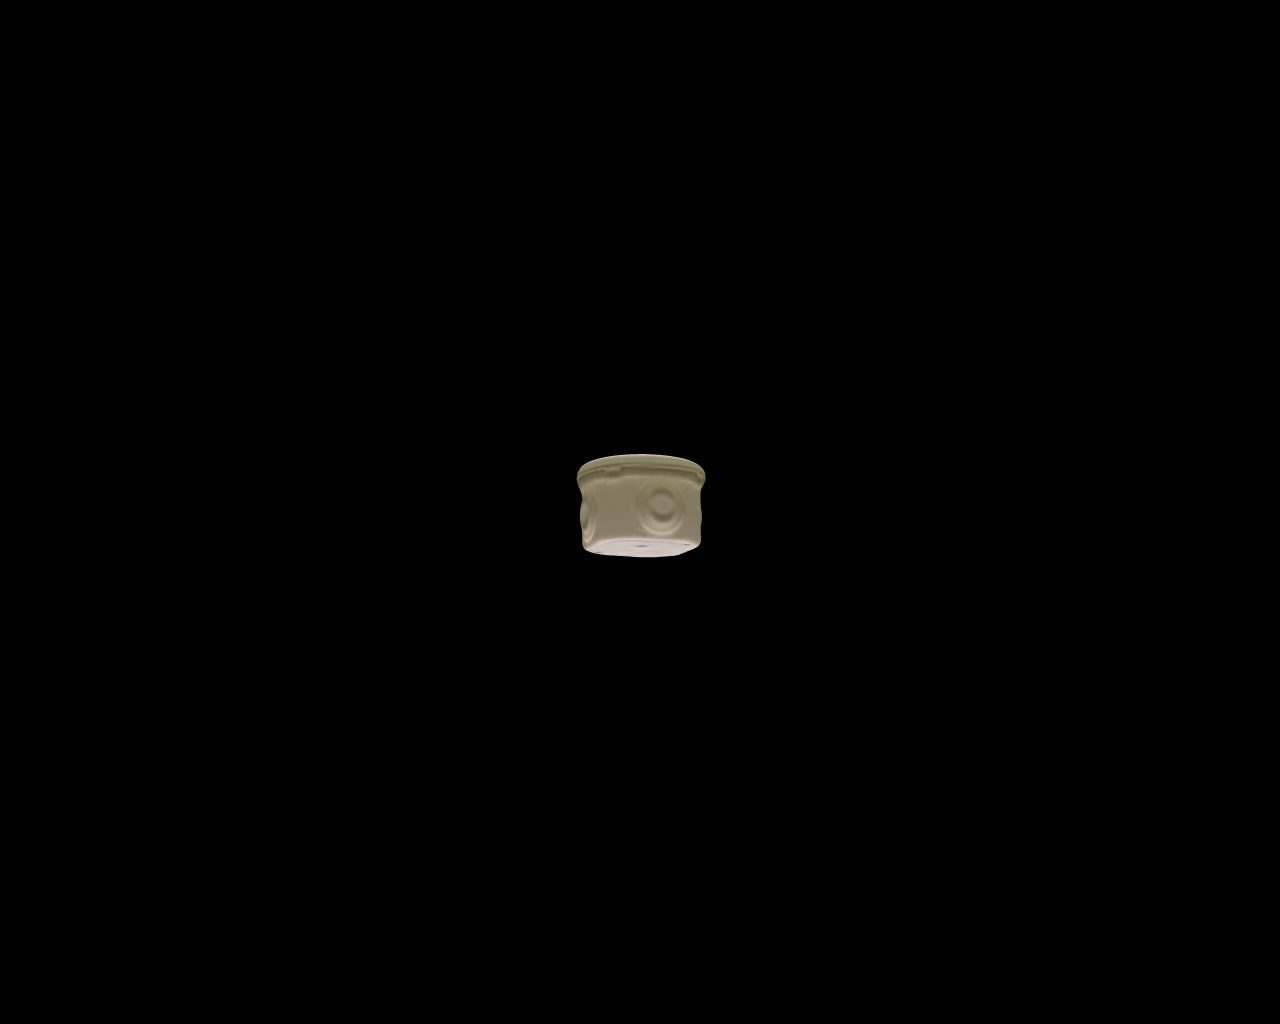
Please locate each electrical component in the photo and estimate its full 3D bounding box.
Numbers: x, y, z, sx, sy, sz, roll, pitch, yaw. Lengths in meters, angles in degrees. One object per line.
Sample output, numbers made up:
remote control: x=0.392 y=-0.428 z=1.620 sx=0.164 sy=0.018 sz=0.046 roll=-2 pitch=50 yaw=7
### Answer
electrical component: x=0.001 y=-0.003 z=0.650 sx=0.080 sy=0.051 sz=0.080 roll=0 pitch=-12 yaw=0
